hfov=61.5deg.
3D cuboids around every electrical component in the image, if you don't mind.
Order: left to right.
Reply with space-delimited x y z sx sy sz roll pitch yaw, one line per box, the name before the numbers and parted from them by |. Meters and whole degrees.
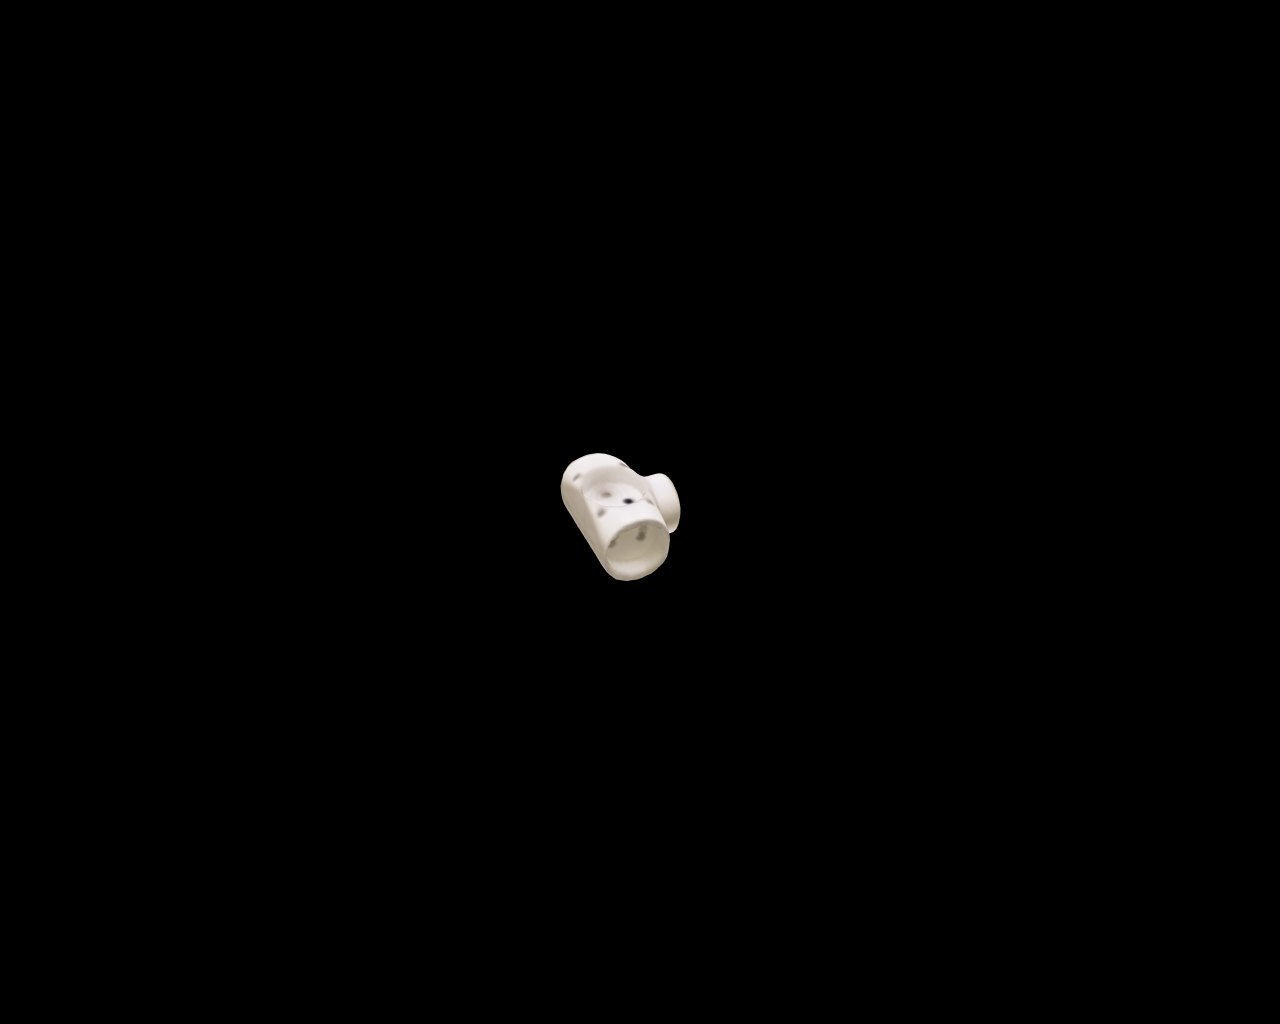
electrical component | 0.001 -0.003 0.650 0.079 0.044 0.077 -13 38 -18
